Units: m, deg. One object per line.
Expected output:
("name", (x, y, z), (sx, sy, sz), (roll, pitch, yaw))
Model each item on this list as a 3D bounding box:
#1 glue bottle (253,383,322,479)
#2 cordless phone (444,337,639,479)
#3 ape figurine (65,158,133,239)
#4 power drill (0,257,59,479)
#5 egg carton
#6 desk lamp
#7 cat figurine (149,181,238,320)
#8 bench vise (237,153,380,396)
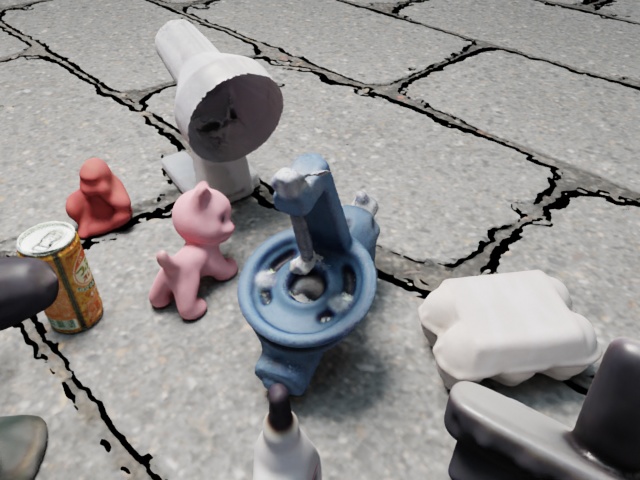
("glue bottle", (-0.022, 0.150, 0.366), (0.037, 0.173, 0.078), (5, 39, 8))
("cordless phone", (0.165, 0.115, 0.396), (0.147, 0.185, 0.094), (21, 44, 25))
("ape figurine", (-0.265, -0.056, 0.689), (0.077, 0.092, 0.076), (12, 41, 15))
("power drill", (-0.275, 0.101, 0.403), (0.229, 0.209, 0.075), (-5, 39, -4))
("egg carton", (0.170, 0.083, 0.528), (0.150, 0.069, 0.107), (-6, 39, -6))
("desk lamp", (-0.136, -0.145, 0.700), (0.118, 0.214, 0.202), (-24, 44, -25))
("cat figurine", (-0.132, -0.002, 0.600), (0.067, 0.118, 0.128), (13, 41, 17))
("bench vise", (-0.007, 0.001, 0.513), (0.121, 0.220, 0.207), (4, 39, 6))
